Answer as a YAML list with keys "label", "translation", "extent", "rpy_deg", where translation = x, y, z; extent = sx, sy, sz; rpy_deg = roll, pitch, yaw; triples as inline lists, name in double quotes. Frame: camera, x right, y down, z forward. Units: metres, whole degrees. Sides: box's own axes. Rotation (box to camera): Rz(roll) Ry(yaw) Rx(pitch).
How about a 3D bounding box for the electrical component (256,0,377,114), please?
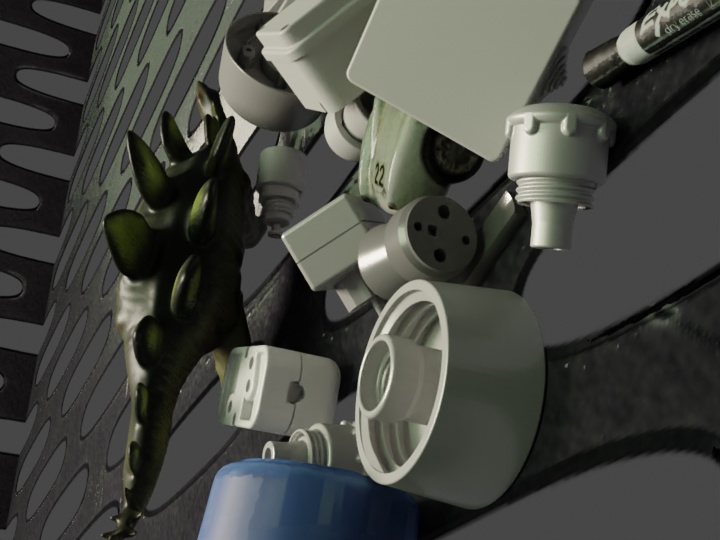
- label: "electrical component"
  translation: [-0.001, -0.154, 0.663]
  extent: [0.113, 0.057, 0.078]
  rpy_deg: [-40, 21, -7]

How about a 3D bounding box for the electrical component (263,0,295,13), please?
- label: "electrical component"
  translation: [-0.036, -0.237, 0.876]
  extent: [0.096, 0.061, 0.061]
  rpy_deg: [137, 141, -55]

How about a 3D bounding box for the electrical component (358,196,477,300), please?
- label: "electrical component"
  translation: [0.030, -0.011, 0.563]
  extent: [0.055, 0.045, 0.045]
  rpy_deg: [147, 133, -60]

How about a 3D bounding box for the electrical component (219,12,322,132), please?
- label: "electrical component"
  translation: [-0.062, -0.159, 0.847]
  extent: [0.064, 0.099, 0.099]
  rpy_deg: [126, 151, -57]

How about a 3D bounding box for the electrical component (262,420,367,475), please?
- label: "electrical component"
  translation: [-0.025, 0.111, 0.628]
  extent: [0.048, 0.062, 0.048]
  rpy_deg: [-29, 57, 58]

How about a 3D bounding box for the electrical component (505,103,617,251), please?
- label: "electrical component"
  translation: [0.086, -0.040, 0.470]
  extent: [0.048, 0.048, 0.062]
  rpy_deg: [-179, 94, -69]

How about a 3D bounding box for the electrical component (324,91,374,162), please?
- label: "electrical component"
  translation: [0.005, -0.101, 0.708]
  extent: [0.055, 0.045, 0.045]
  rpy_deg: [143, 137, -59]

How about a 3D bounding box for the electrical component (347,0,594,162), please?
- label: "electrical component"
  translation: [0.055, -0.114, 0.521]
  extent: [0.099, 0.100, 0.048]
  rpy_deg: [-64, -13, 25]

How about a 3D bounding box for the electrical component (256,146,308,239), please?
- label: "electrical component"
  translation: [-0.065, -0.064, 0.871]
  extent: [0.040, 0.040, 0.078]
  rpy_deg: [145, 134, -60]

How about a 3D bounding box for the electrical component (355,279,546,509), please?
- label: "electrical component"
  translation: [0.034, 0.056, 0.516]
  extent: [0.108, 0.060, 0.108]
  rpy_deg: [-166, 90, -69]

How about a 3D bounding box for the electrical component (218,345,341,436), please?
- label: "electrical component"
  translation: [-0.052, 0.083, 0.721]
  extent: [0.095, 0.059, 0.053]
  rpy_deg: [167, 115, -67]

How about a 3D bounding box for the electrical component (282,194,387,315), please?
- label: "electrical component"
  translation: [0.000, 0.000, 0.639]
  extent: [0.047, 0.076, 0.066]
  rpy_deg: [-32, -7, 12]
